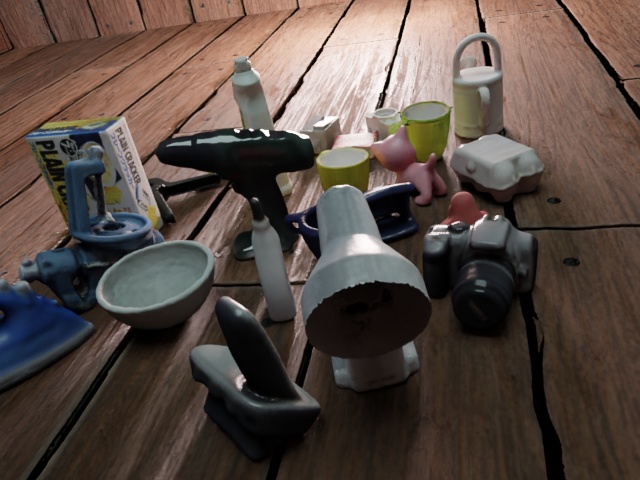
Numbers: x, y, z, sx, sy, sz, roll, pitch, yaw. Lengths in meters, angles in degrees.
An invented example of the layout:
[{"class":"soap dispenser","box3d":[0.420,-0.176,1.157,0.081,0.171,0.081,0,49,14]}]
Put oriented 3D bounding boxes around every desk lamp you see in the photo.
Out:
[{"class":"desk lamp","box3d":[0.042,0.062,0.610,0.118,0.214,0.203,-12,32,0]}]

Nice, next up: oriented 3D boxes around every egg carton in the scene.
[{"class":"egg carton","box3d":[0.292,-0.123,0.961,0.107,0.069,0.150,-22,33,-17]}]

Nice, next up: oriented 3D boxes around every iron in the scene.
[{"class":"iron","box3d":[-0.448,0.117,0.749,0.259,0.142,0.118,-22,33,-17]}]

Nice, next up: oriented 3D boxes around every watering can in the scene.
[{"class":"watering can","box3d":[0.308,-0.313,1.138,0.101,0.194,0.172,-20,33,-13]}]

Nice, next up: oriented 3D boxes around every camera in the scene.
[{"class":"camera","box3d":[0.190,0.036,0.711,0.142,0.101,0.137,4,35,24]}]

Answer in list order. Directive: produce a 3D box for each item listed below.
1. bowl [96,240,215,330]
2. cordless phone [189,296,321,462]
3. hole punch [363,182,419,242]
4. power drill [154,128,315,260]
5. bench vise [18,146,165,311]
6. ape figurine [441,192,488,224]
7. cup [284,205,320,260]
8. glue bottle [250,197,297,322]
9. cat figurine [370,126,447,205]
[{"class":"bowl","box3d":[-0.221,0.074,0.808,0.167,0.075,0.167,-8,32,5]},{"class":"cordless phone","box3d":[-0.082,0.117,0.589,0.147,0.185,0.094,21,44,41]},{"class":"hole punch","box3d":[0.088,-0.056,0.899,0.109,0.091,0.101,-18,32,-10]},{"class":"power drill","box3d":[-0.114,-0.077,0.886,0.229,0.209,0.075,-13,32,-3]},{"class":"bench vise","box3d":[-0.343,-0.015,0.849,0.121,0.220,0.208,10,38,31]},{"class":"ape figurine","box3d":[0.207,-0.028,0.816,0.077,0.092,0.076,-6,32,8]},{"class":"cup","box3d":[0.008,0.003,0.828,0.117,0.095,0.092,4,35,23]},{"class":"glue bottle","box3d":[-0.066,0.020,0.749,0.037,0.173,0.078,-13,32,-2]},{"class":"cat figurine","box3d":[0.149,-0.134,0.977,0.067,0.118,0.127,-33,38,-31]}]
